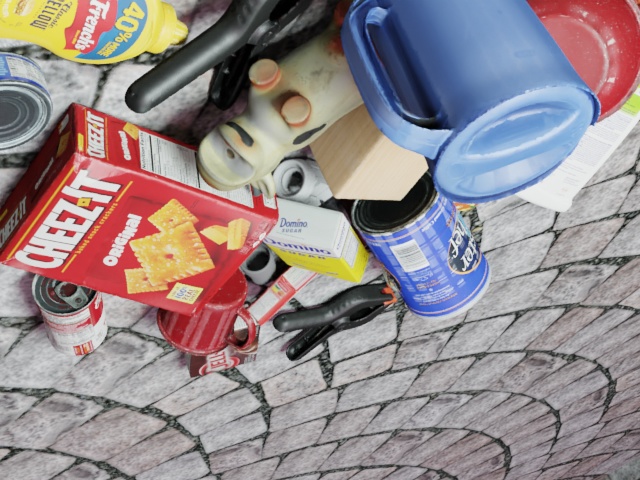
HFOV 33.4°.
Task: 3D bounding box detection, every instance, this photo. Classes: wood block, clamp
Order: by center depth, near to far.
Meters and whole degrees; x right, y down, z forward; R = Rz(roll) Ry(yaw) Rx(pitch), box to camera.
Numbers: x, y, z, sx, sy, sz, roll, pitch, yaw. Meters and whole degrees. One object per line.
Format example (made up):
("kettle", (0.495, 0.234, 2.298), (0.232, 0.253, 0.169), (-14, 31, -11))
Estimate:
("clamp", (-0.061, -0.173, 0.861), (0.210, 0.036, 0.164), (-45, 172, 28))
("wood block", (0.082, -0.136, 1.013), (0.090, 0.090, 0.206), (1, 143, -37))
("clamp", (0.016, 0.100, 1.411), (0.171, 0.039, 0.120), (-30, 157, 3))

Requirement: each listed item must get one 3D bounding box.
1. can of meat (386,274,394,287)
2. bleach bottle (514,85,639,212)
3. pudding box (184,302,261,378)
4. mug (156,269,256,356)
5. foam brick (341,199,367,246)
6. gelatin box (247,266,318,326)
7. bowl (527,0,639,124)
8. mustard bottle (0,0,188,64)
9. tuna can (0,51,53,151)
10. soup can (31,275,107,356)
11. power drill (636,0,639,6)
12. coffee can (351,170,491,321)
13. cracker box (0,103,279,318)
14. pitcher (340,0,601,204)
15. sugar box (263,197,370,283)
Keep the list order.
("can of meat", (0.110, -0.006, 1.256), (0.102, 0.084, 0.057), (-24, 151, 0))
("bleach bottle", (0.287, -0.140, 1.067), (0.102, 0.068, 0.251), (15, 129, -35))
("pudding box", (-0.125, 0.128, 1.354), (0.090, 0.039, 0.113), (-15, 150, -16))
("mug", (-0.121, 0.077, 1.203), (0.093, 0.117, 0.082), (-40, 163, -45))
("foam brick", (0.068, -0.040, 1.202), (0.078, 0.053, 0.051), (-26, 151, 5))
("gelatin box", (-0.040, 0.055, 1.266), (0.073, 0.030, 0.089), (-44, 179, 33))
("bowl", (0.222, -0.170, 0.991), (0.162, 0.162, 0.055), (-41, -172, 29))
("mustard bottle", (-0.177, -0.176, 0.790), (0.191, 0.058, 0.096), (9, 136, -45))
("tuna can", (-0.261, -0.111, 0.863), (0.086, 0.034, 0.086), (-18, 150, -11))
("soup can", (-0.264, 0.073, 1.132), (0.068, 0.068, 0.102), (-16, 151, -14))
("power drill", (0.289, -0.191, 1.110), (0.184, 0.057, 0.188), (15, 130, -44))
("coffee can", (0.109, 0.003, 1.135), (0.103, 0.103, 0.140), (-29, 126, 9))
("cracker box", (-0.170, -0.019, 1.001), (0.213, 0.072, 0.164), (19, 131, -33))
("pitcher", (0.096, -0.158, 0.827), (0.145, 0.243, 0.149), (-29, 150, 11))
("sugar box", (-0.008, 0.002, 1.143), (0.093, 0.048, 0.176), (13, 172, 15))
